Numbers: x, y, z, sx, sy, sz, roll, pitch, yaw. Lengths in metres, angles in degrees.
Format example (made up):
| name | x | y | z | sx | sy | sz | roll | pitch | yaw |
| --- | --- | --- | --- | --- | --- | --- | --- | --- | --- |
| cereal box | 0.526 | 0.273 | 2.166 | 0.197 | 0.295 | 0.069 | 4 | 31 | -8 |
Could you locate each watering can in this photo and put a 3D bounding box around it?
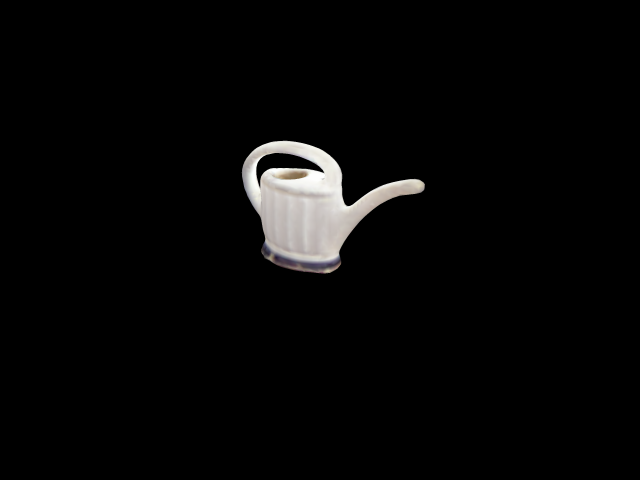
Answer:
| name | x | y | z | sx | sy | sz | roll | pitch | yaw |
| --- | --- | --- | --- | --- | --- | --- | --- | --- | --- |
| watering can | 0.003 | -0.043 | 0.850 | 0.349 | 0.220 | 0.105 | 18 | 31 | 32 |
